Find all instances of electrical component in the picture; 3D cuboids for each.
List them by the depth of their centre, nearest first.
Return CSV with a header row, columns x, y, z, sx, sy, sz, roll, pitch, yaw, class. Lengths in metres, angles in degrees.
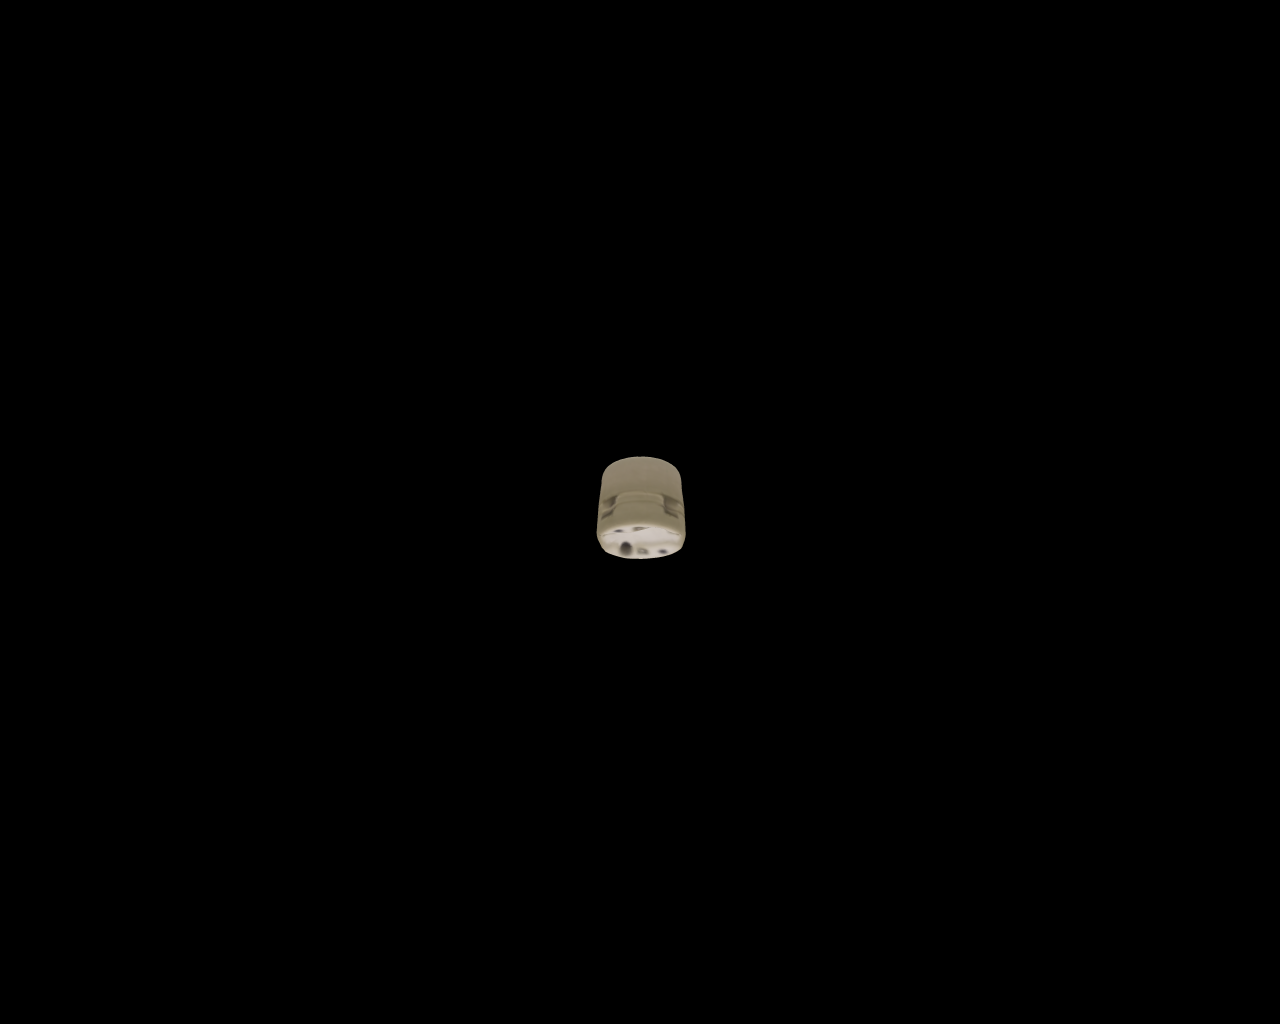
x,y,z,sx,sy,sz,roll,pitch,yaw,class
0.001,-0.003,0.650,0.055,0.047,0.055,0,-26,0,electrical component
